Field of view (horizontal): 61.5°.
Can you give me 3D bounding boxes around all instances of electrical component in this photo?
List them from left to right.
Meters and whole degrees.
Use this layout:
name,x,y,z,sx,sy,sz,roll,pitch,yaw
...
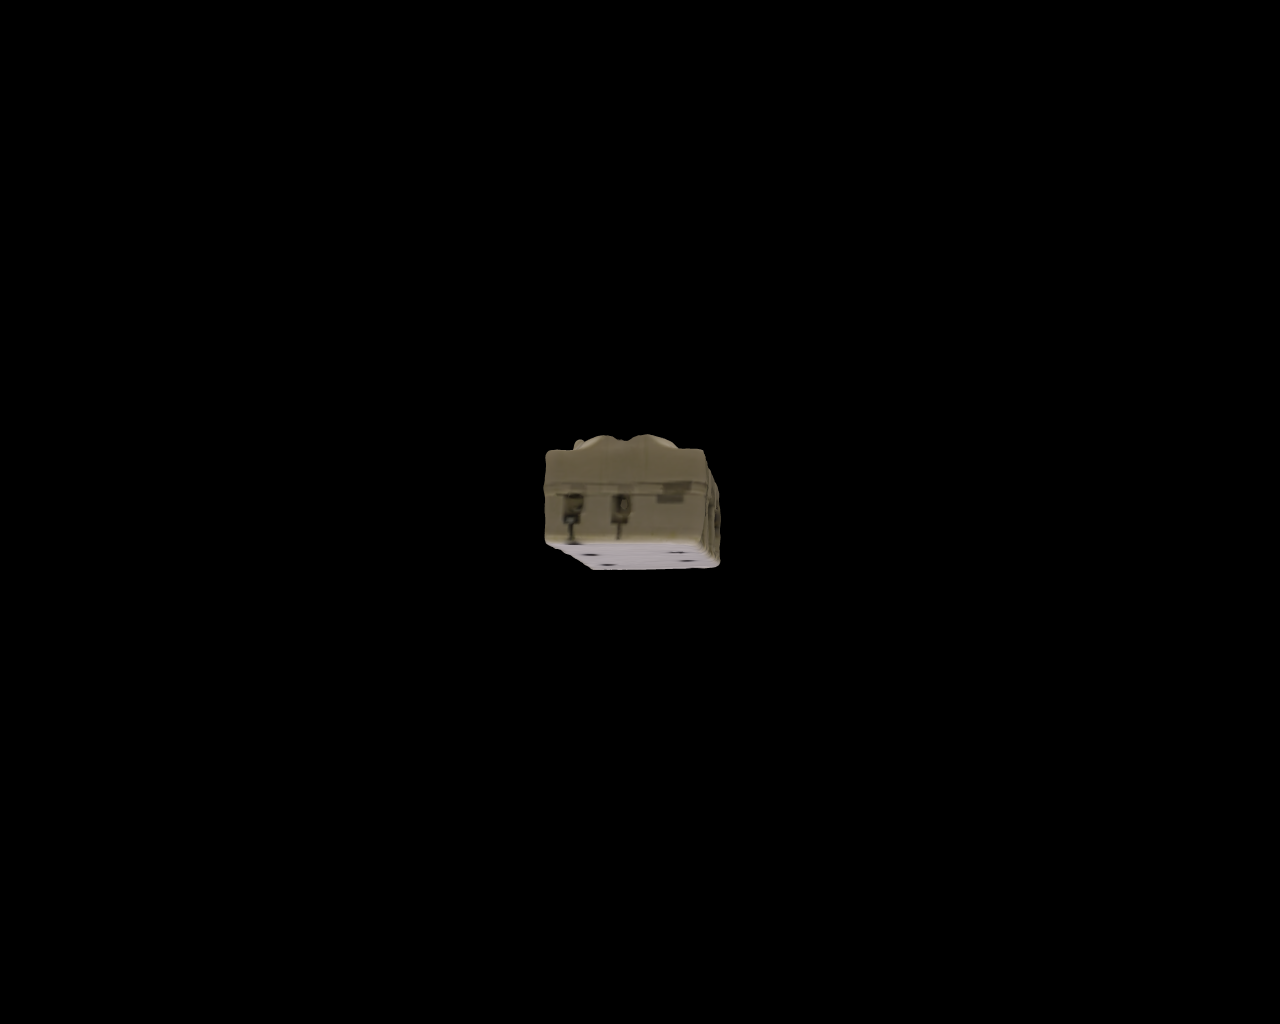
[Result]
name,x,y,z,sx,sy,sz,roll,pitch,yaw
electrical component,0.001,-0.003,0.650,0.089,0.061,0.150,-1,-9,7
